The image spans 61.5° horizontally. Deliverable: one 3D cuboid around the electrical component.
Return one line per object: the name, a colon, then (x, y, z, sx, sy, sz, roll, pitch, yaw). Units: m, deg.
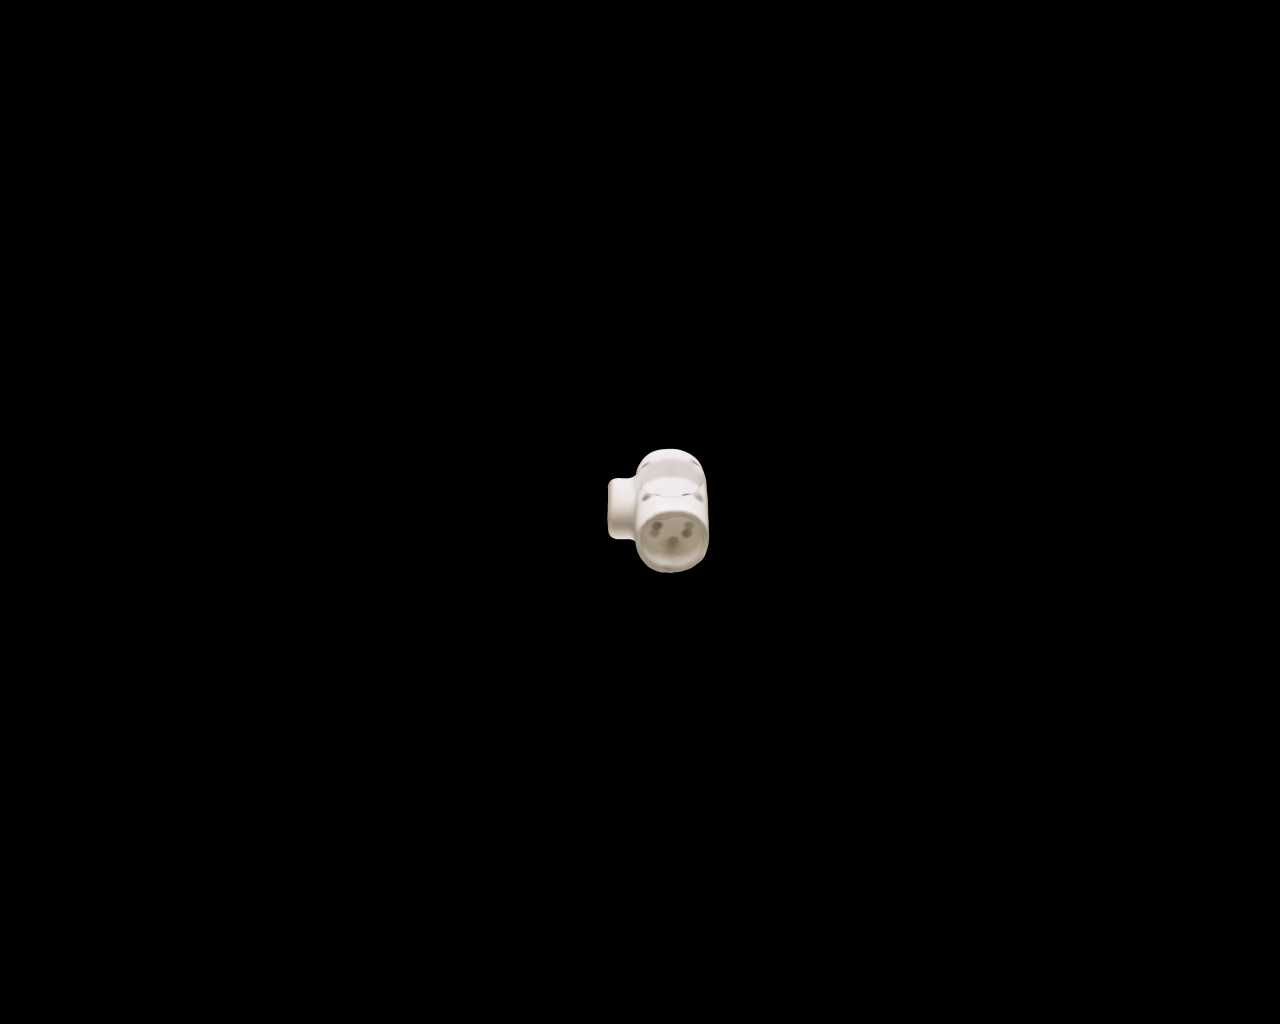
electrical component: (0.001, -0.003, 0.650, 0.079, 0.044, 0.077, 0, 32, 0)
